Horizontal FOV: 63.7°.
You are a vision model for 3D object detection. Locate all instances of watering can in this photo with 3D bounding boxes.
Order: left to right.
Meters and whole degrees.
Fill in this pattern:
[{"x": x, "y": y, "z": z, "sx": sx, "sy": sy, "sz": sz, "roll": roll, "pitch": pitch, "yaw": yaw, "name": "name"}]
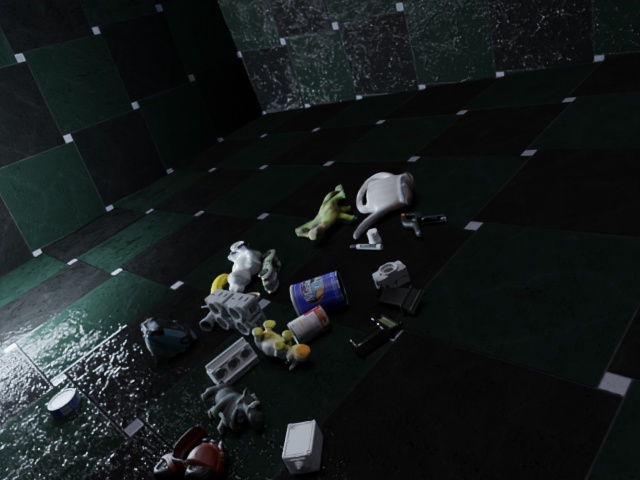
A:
[{"x": 0.233, "y": -0.138, "z": 1.865, "sx": 0.223, "sy": 0.102, "sz": 0.356, "roll": -12, "pitch": 39, "yaw": 24, "name": "watering can"}]

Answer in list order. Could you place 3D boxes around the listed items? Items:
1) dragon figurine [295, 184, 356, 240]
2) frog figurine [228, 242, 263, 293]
[{"x": 0.006, "y": -0.099, "z": 1.972, "sx": 0.242, "sy": 0.121, "sz": 0.416, "roll": -29, "pitch": 17, "yaw": 5, "name": "dragon figurine"}, {"x": -0.257, "y": 0.108, "z": 1.786, "sx": 0.136, "sy": 0.121, "sz": 0.163, "roll": -24, "pitch": 58, "yaw": 24, "name": "frog figurine"}]
